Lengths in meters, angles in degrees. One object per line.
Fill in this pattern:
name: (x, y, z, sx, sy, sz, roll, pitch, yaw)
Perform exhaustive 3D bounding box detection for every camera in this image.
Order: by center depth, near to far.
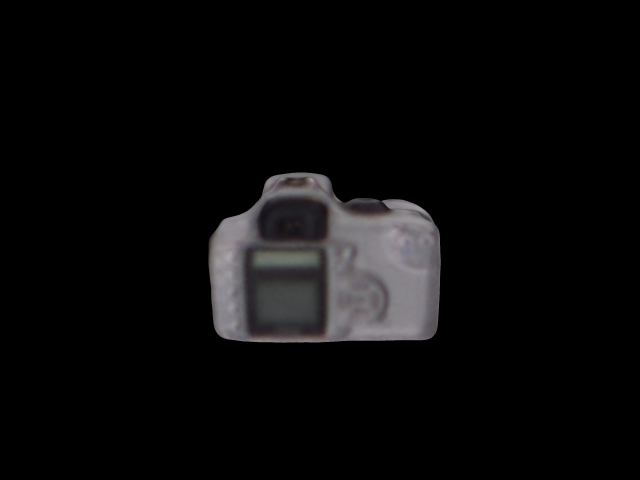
camera: (0.004, 0.001, 0.400, 0.143, 0.101, 0.137, 0, 13, 0)
